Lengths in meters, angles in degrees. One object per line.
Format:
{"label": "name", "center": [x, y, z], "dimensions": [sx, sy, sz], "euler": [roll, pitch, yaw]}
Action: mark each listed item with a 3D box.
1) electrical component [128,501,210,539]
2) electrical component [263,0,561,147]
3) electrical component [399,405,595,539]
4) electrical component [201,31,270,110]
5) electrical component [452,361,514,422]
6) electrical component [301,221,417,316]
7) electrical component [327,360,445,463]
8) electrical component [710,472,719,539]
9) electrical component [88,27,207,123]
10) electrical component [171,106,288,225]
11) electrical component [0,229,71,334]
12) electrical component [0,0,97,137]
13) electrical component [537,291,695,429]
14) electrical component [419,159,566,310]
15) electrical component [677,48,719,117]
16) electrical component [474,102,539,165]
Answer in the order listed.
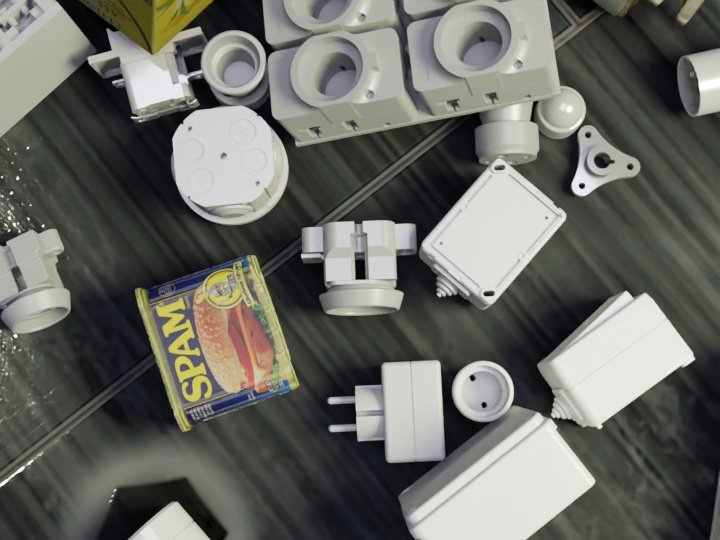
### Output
{"label": "electrical component", "center": [-0.151, 0.227, 0.713], "dimensions": [0.138, 0.052, 0.073], "euler": [-42, 85, -4]}
{"label": "electrical component", "center": [0.032, -0.158, 0.723], "dimensions": [0.186, 0.060, 0.105], "euler": [-9, 75, 14]}
{"label": "electrical component", "center": [0.084, 0.142, 0.692], "dimensions": [0.109, 0.108, 0.056], "euler": [-38, 87, -3]}
{"label": "electrical component", "center": [-0.085, -0.137, 0.753], "dimensions": [0.045, 0.055, 0.045], "euler": [0, 83, 1]}
{"label": "electrical component", "center": [0.082, 0.082, 0.729], "dimensions": [0.040, 0.046, 0.040], "euler": [0, 83, 1]}
{"label": "electrical component", "center": [0.000, 0.000, 0.735], "dimensions": [0.078, 0.058, 0.057], "euler": [-2, 81, 0]}
{"label": "electrical component", "center": [0.017, 0.096, 0.728], "dimensions": [0.077, 0.047, 0.065], "euler": [-3, 83, 1]}
{"label": "electrical component", "center": [0.299, 0.149, 0.711], "dimensions": [0.105, 0.060, 0.186], "euler": [10, 84, 2]}
{"label": "electrical component", "center": [-0.145, -0.141, 0.761], "dimensions": [0.081, 0.042, 0.063], "euler": [-15, 85, 0]}
{"label": "electrical component", "center": [-0.091, -0.074, 0.748], "dimensions": [0.080, 0.051, 0.080], "euler": [0, 83, 1]}
{"label": "electrical component", "center": [-0.230, 0.010, 0.744], "dimensions": [0.066, 0.048, 0.055], "euler": [-26, 76, -2]}
{"label": "electrical component", "center": [-0.268, -0.136, 0.738], "dimensions": [0.150, 0.089, 0.061], "euler": [-43, 85, -4]}
{"label": "electrical component", "center": [0.162, 0.062, 0.723], "dimensions": [0.096, 0.061, 0.061], "euler": [-35, 84, -3]}
{"label": "electrical component", "center": [0.084, -0.018, 0.733], "dimensions": [0.062, 0.061, 0.096], "euler": [41, 86, 5]}
{"label": "electrical component", "center": [0.270, -0.137, 0.754], "dimensions": [0.081, 0.043, 0.043], "euler": [-12, 83, -1]}
{"label": "electrical component", "center": [0.102, -0.104, 0.751], "dimensions": [0.045, 0.045, 0.055], "euler": [-2, 83, 1]}
